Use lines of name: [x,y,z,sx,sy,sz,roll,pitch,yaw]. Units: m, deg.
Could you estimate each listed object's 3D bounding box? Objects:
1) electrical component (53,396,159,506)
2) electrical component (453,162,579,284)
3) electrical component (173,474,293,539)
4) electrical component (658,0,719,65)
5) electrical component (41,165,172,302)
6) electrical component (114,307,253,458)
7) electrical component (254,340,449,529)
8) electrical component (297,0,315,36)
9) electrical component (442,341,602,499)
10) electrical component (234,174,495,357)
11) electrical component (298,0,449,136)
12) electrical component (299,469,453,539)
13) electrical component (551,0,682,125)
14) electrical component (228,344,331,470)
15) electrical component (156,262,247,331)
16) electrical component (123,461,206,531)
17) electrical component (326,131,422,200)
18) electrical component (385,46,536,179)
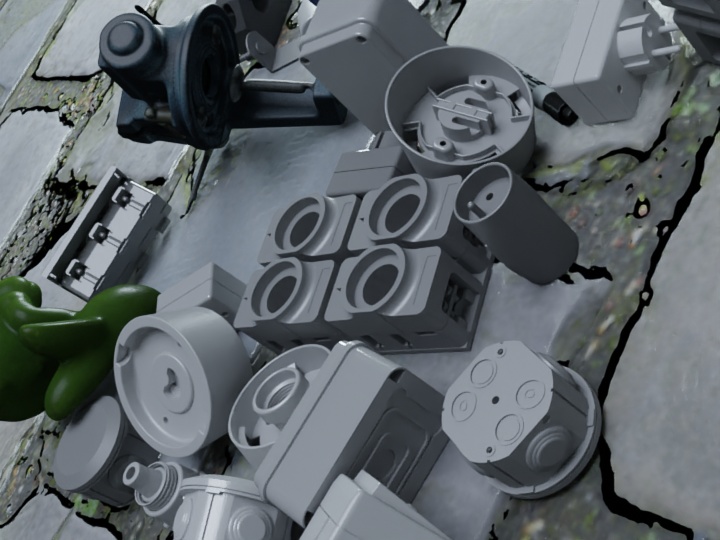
electrical component: [-0.205,0.147,0.868,0.080,0.051,0.080,-27,44,30]
electrical component: [0.092,-0.038,0.682,0.043,0.077,0.079,-43,38,13]
electrical component: [-0.082,0.166,0.700,0.080,0.080,0.051,-10,59,42]
electrical component: [0.254,-0.222,0.635,0.186,0.105,0.060,-52,37,1]
electrical component: [-0.239,-0.027,1.028,0.063,0.078,0.121,26,80,23]
electrical component: [-0.127,0.079,0.806,0.108,0.060,0.108,13,111,38]
electrical component: [-0.002,0.109,0.662,0.057,0.078,0.113,24,79,49]
electrical component: [-0.039,-0.240,1.013,0.040,0.040,0.078,-36,40,21]
electrical component: [0.090,0.084,0.607,0.080,0.051,0.080,-27,44,30]
electrical component: [0.000,0.000,0.762,0.186,0.060,0.105,-7,56,44]
electrical component: [0.017,-0.160,0.831,0.078,0.113,0.057,-10,51,42]
electrical component: [0.021,0.158,0.591,0.061,0.096,0.062,-59,8,-8]
electrical component: [0.178,-0.145,0.702,0.076,0.047,0.083,-2,59,46]
electrical component: [-0.040,0.103,0.739,0.099,0.064,0.099,-29,30,19]
electrical component: [-0.128,0.046,0.870,0.066,0.047,0.076,-30,43,27]
electrical component: [-0.144,0.159,0.783,0.048,0.062,0.048,-27,44,30]
electrical component: [0.023,-0.079,0.812,0.066,0.047,0.076,-1,60,46]
electrical component: [0.073,-0.103,0.749,0.099,0.064,0.099,-9,54,13]
